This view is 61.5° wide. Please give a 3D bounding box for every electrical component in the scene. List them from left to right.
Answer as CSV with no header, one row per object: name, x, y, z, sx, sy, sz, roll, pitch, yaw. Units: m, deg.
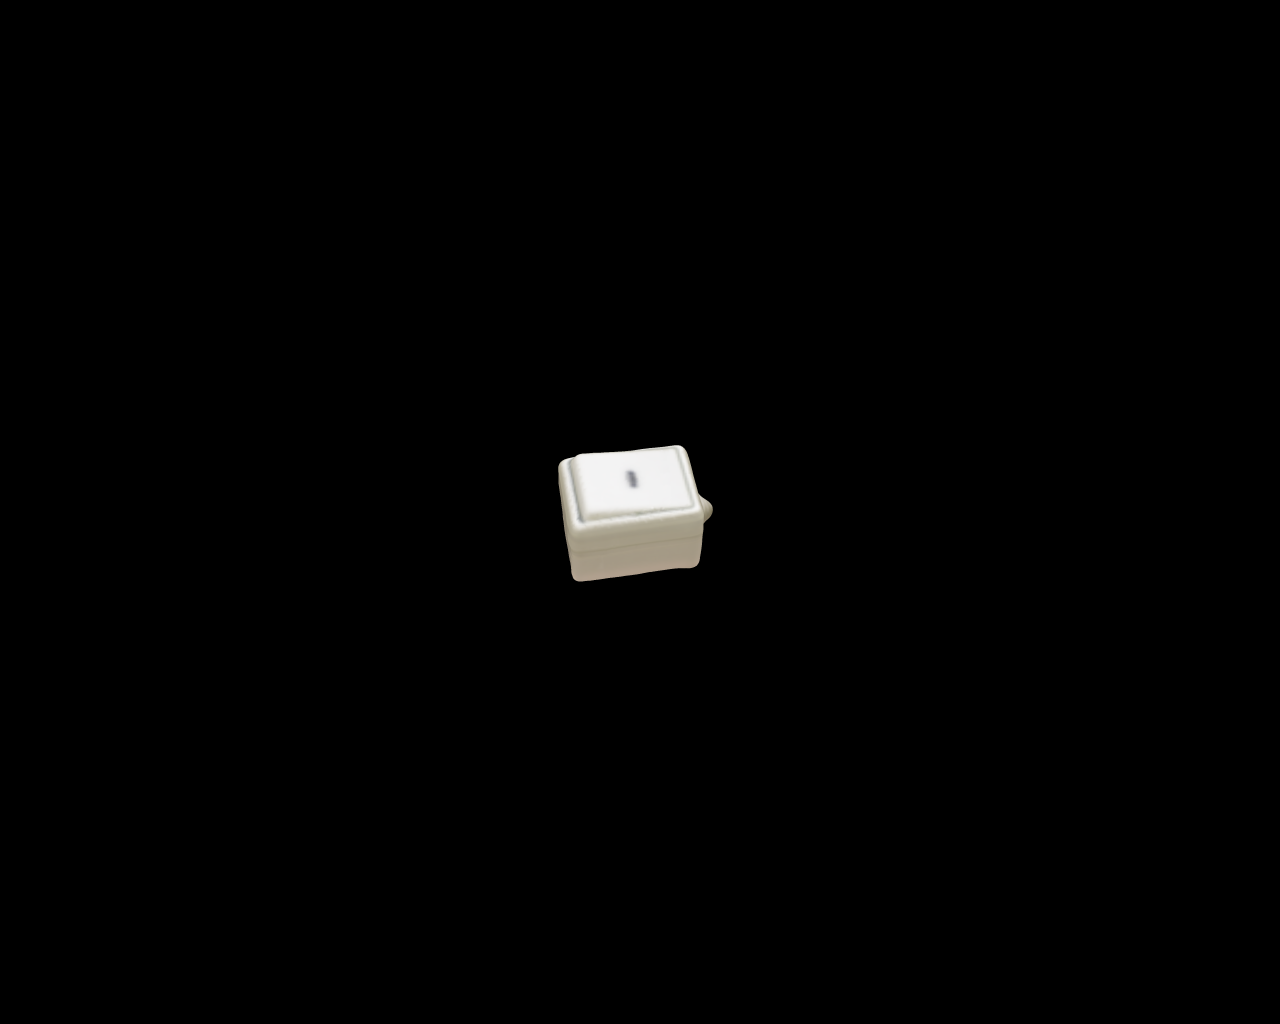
electrical component,0.001,-0.003,0.650,0.096,0.062,0.061,-7,-40,-6
